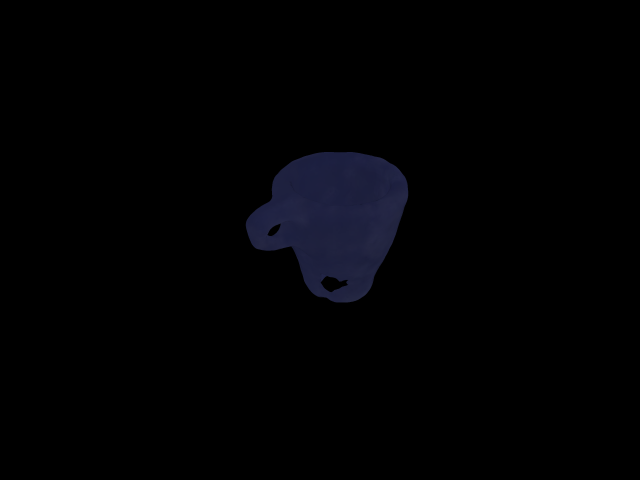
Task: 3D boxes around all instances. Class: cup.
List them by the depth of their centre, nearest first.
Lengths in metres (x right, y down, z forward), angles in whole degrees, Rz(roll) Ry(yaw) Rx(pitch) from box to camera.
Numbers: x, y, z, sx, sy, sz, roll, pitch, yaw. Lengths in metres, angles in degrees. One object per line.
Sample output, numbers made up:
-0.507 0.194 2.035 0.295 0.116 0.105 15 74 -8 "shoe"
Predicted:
0.004 0.001 0.400 0.118 0.095 0.091 -24 41 -31 "cup"
